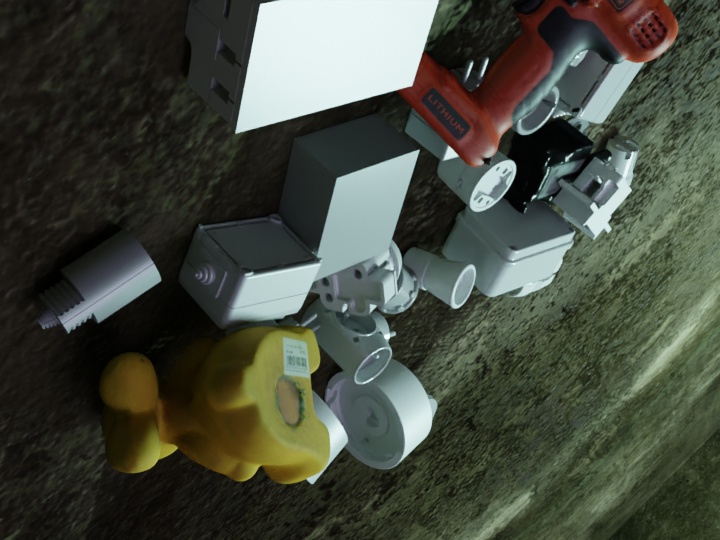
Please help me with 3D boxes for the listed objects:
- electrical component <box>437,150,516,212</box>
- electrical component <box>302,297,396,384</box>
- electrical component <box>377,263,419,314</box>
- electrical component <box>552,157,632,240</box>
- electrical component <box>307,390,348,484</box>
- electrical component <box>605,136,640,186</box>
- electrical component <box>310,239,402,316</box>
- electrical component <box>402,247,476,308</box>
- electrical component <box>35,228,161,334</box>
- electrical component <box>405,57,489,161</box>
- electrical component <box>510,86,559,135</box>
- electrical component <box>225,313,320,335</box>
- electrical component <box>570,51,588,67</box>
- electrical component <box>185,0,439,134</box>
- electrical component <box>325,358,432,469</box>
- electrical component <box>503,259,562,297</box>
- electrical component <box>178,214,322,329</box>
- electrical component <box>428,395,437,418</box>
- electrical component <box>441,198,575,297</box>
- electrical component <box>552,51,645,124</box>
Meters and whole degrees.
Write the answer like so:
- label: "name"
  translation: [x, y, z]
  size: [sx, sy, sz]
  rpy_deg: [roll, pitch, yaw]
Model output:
- label: "electrical component"
  translation: [0.102, -0.088, 0.953]
  size: [0.055, 0.047, 0.055]
  rpy_deg: [-33, 149, -23]
- label: "electrical component"
  translation: [0.000, 0.058, 0.975]
  size: [0.079, 0.077, 0.044]
  rpy_deg: [-12, 137, -46]
- label: "electrical component"
  translation: [0.021, 0.010, 0.977]
  size: [0.048, 0.048, 0.062]
  rpy_deg: [-49, 145, 6]
- label: "electrical component"
  translation: [0.228, -0.072, 1.047]
  size: [0.063, 0.042, 0.081]
  rpy_deg: [-49, 151, 4]
- label: "electrical component"
  translation: [-0.060, 0.143, 0.985]
  size: [0.064, 0.099, 0.099]
  rpy_deg: [-42, 152, -19]
- label: "electrical component"
  translation: [0.279, -0.117, 1.161]
  size: [0.040, 0.040, 0.046]
  rpy_deg: [-24, 139, -35]
- label: "electrical component"
  translation: [0.000, 0.000, 0.910]
  size: [0.057, 0.078, 0.058]
  rpy_deg: [-43, 136, -48]
- label: "electrical component"
  translation: [0.070, 0.004, 1.010]
  size: [0.044, 0.065, 0.044]
  rpy_deg: [-42, 145, -40]
- label: "electrical component"
  translation: [-0.178, 0.012, 0.713]
  size: [0.081, 0.043, 0.043]
  rpy_deg: [-36, 150, -18]
- label: "electrical component"
  translation: [0.083, -0.137, 0.865]
  size: [0.066, 0.047, 0.076]
  rpy_deg: [-19, 140, -40]
- label: "electrical component"
  translation: [0.136, -0.148, 0.919]
  size: [0.055, 0.047, 0.055]
  rpy_deg: [-33, 149, -23]
- label: "electrical component"
  translation: [-0.066, 0.065, 0.928]
  size: [0.076, 0.047, 0.083]
  rpy_deg: [-37, 151, -16]
- label: "electrical component"
  translation: [0.182, -0.207, 0.908]
  size: [0.043, 0.043, 0.062]
  rpy_deg: [2, 125, -54]
- label: "electrical component"
  translation: [-0.029, -0.154, 0.676]
  size: [0.150, 0.062, 0.089]
  rpy_deg: [-22, 144, -37]
- label: "electrical component"
  translation: [0.024, 0.139, 1.086]
  size: [0.060, 0.108, 0.108]
  rpy_deg: [-28, 148, -40]
- label: "electrical component"
  translation: [0.173, -0.005, 1.145]
  size: [0.057, 0.058, 0.078]
  rpy_deg: [-24, 150, -37]
- label: "electrical component"
  translation: [-0.088, 0.004, 0.803]
  size: [0.096, 0.062, 0.061]
  rpy_deg: [-12, 137, -46]
- label: "electrical component"
  translation: [0.042, 0.159, 1.190]
  size: [0.080, 0.051, 0.080]
  rpy_deg: [-33, 149, -23]
- label: "electrical component"
  translation: [0.147, -0.029, 1.058]
  size: [0.113, 0.078, 0.057]
  rpy_deg: [-17, 143, -42]
- label: "electrical component"
  translation: [0.203, -0.175, 0.958]
  size: [0.061, 0.062, 0.096]
  rpy_deg: [0, 128, -53]
